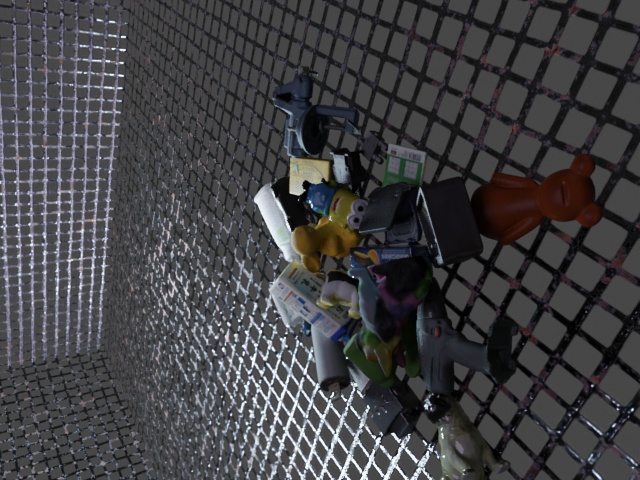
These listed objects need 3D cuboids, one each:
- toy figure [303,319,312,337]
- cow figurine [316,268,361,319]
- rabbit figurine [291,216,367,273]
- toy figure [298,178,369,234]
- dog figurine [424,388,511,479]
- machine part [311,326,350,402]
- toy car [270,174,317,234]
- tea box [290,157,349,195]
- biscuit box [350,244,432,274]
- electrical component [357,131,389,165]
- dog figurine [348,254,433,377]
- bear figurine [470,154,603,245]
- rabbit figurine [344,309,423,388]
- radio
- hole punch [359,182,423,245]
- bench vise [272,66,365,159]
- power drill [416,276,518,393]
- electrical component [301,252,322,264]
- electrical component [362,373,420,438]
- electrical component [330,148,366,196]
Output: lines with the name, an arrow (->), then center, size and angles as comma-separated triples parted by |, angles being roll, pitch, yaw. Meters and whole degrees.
toy figure -> -0.022, 0.185, 1.432 | 0.058, 0.064, 0.154 | 5, 107, 16
cow figurine -> 0.085, 0.128, 1.226 | 0.068, 0.167, 0.098 | 117, 171, -71
rabbit figurine -> -0.003, -0.004, 1.279 | 0.162, 0.173, 0.122 | -51, 59, 40
toy figure -> 0.044, -0.085, 1.223 | 0.180, 0.089, 0.082 | 23, 126, 19
dog figurine -> 0.261, 0.406, 1.057 | 0.191, 0.121, 0.172 | 60, 137, 50
machine part -> 0.025, 0.279, 1.320 | 0.243, 0.079, 0.079 | -100, 29, -44
toy car -> -0.072, -0.091, 1.441 | 0.056, 0.073, 0.202 | 73, 172, -64
tea box -> -0.004, -0.155, 1.344 | 0.170, 0.068, 0.098 | 14, 105, 52
biscuit box -> 0.150, 0.042, 1.168 | 0.203, 0.059, 0.062 | -2, 94, 54
electrical component -> 0.118, -0.212, 1.205 | 0.094, 0.021, 0.063 | 52, 134, 37
dog figurine -> 0.146, 0.147, 1.042 | 0.192, 0.108, 0.219 | -13, 87, 33
bear figurine -> 0.347, -0.062, 0.857 | 0.196, 0.132, 0.120 | -14, 84, 36
rabbit figurine -> 0.159, 0.223, 1.134 | 0.170, 0.121, 0.159 | -47, 66, 18
radio -> 0.221, -0.023, 0.939 | 0.229, 0.073, 0.131 | 27, -132, -79
hole punch -> 0.156, -0.051, 1.112 | 0.142, 0.092, 0.116 | -10, 57, 60
bench vise -> 0.001, -0.298, 1.281 | 0.241, 0.129, 0.223 | 15, 97, 30
power drill -> 0.263, 0.179, 1.013 | 0.207, 0.086, 0.232 | -4, 81, 50
electrical component -> -0.028, 0.047, 1.415 | 0.045, 0.078, 0.102 | 27, 125, 23
electrical component -> 0.162, 0.369, 1.206 | 0.134, 0.058, 0.114 | 51, 135, 37
electrical component -> 0.067, -0.151, 1.245 | 0.075, 0.048, 0.119 | 24, 125, 51
